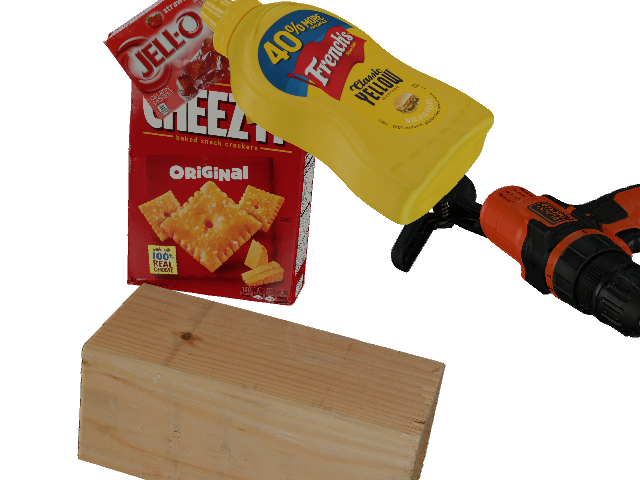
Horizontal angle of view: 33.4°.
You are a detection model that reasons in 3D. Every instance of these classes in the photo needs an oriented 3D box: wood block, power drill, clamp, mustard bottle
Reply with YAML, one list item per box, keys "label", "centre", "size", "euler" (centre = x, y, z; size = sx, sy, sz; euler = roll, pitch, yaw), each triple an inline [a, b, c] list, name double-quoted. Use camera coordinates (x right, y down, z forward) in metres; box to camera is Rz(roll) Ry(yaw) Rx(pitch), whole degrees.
- label: "wood block"
  centre: [-0.036, 0.107, 0.667]
  size: [0.206, 0.090, 0.090]
  euler: [14, 28, 12]
- label: "power drill"
  centre: [0.229, -0.003, 0.736]
  size: [0.187, 0.057, 0.185]
  euler: [-12, 29, -20]
- label: "clamp"
  centre: [0.119, -0.028, 0.968]
  size: [0.120, 0.039, 0.171]
  euler: [-1, 33, 0]
- label: "mustard bottle"
  centre: [0.004, -0.094, 0.649]
  size: [0.192, 0.058, 0.096]
  euler: [36, 54, 16]

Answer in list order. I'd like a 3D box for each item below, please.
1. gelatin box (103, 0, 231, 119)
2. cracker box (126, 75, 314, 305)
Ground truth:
- label: "gelatin box"
  centre: [-0.106, -0.146, 0.805]
  size: [0.089, 0.073, 0.030]
  euler: [-31, 21, 11]
- label: "cracker box"
  centre: [-0.091, -0.055, 0.987]
  size: [0.164, 0.214, 0.072]
  euler: [8, 22, 7]
